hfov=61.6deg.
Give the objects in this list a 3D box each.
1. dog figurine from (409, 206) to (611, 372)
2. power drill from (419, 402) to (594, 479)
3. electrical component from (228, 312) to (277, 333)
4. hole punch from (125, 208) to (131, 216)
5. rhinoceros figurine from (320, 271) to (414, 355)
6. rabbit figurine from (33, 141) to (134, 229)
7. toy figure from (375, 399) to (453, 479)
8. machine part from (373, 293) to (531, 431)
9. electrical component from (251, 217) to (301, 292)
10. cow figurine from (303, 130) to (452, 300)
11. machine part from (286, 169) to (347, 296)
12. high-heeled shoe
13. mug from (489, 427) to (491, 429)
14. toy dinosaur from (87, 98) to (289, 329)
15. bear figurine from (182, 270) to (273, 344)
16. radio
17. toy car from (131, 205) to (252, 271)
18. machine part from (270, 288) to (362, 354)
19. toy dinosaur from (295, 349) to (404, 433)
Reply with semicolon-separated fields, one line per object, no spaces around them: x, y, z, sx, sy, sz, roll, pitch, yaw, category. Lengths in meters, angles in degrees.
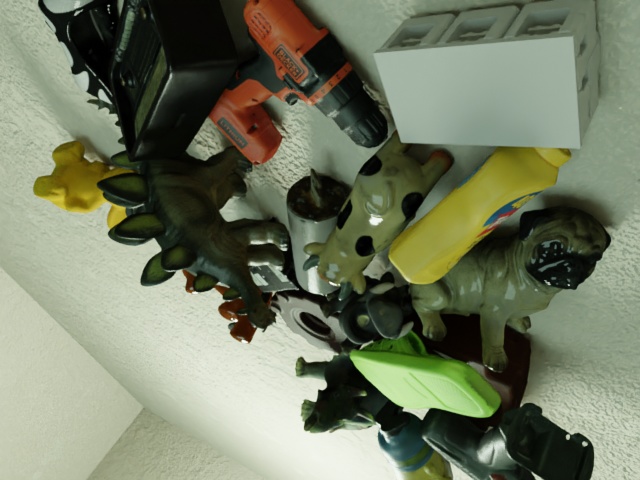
0.181;0.019;0.564;0.172;0.121;0.190;24;133;14;dog figurine
0.256;0.284;0.695;0.232;0.086;0.207;34;157;5;power drill
-0.138;0.152;1.056;0.078;0.102;0.045;61;146;7;electrical component
-0.236;-0.064;0.881;0.142;0.092;0.115;41;120;-3;hole punch
0.064;0.089;0.676;0.190;0.112;0.073;-83;-33;-88;rhinoceros figurine
-0.397;-0.087;0.973;0.173;0.122;0.162;-1;139;20;rabbit figurine
0.136;0.321;0.806;0.089;0.082;0.180;-24;116;21;toy figure
0.185;0.168;0.755;0.202;0.087;0.200;15;144;29;machine part
-0.091;0.026;0.867;0.134;0.058;0.114;-7;126;49;electrical component
0.053;-0.016;0.590;0.085;0.127;0.194;40;147;9;cow figurine
-0.001;-0.002;0.719;0.079;0.079;0.243;23;147;21;machine part
-0.257;-0.241;0.651;0.249;0.086;0.145;-2;135;53;high-heeled shoe
0.225;0.295;0.855;0.110;0.107;0.080;23;144;6;mug
-0.182;-0.059;0.707;0.472;0.198;0.105;55;150;34;toy dinosaur
-0.191;0.085;0.984;0.196;0.132;0.120;17;145;19;bear figurine
-0.172;-0.187;0.589;0.229;0.073;0.131;-29;77;57;radio
-0.181;-0.015;0.777;0.202;0.089;0.053;38;120;10;toy car
0.000;0.128;0.916;0.179;0.056;0.179;25;148;16;machine part
0.085;0.283;0.966;0.192;0.131;0.404;-7;158;29;toy dinosaur
